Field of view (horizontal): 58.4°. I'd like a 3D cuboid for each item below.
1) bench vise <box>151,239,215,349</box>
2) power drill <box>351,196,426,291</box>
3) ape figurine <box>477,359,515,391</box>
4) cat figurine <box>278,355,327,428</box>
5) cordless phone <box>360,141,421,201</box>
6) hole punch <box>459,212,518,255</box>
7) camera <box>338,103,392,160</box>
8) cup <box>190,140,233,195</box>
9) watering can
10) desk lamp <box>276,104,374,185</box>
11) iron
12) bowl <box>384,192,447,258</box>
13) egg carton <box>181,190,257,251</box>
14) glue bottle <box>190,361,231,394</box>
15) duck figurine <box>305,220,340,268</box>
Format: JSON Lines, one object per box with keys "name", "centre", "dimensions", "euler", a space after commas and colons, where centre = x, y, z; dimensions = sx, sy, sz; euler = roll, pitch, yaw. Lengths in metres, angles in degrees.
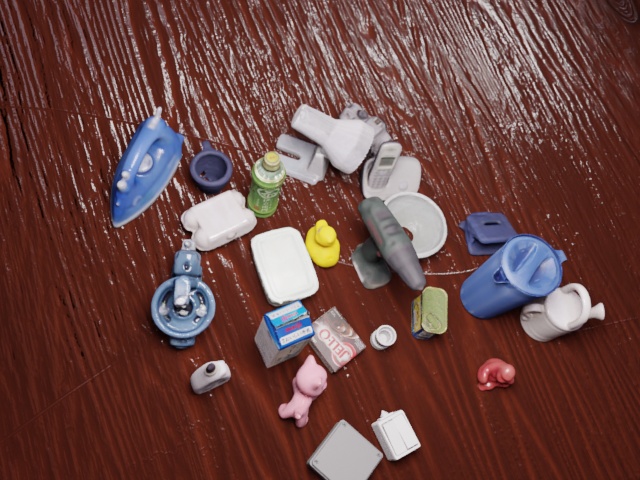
{"name": "bench vise", "centre": [-0.274, 0.091, 1.112], "dimensions": [0.122, 0.219, 0.207], "euler": [-14, 72, -17]}
{"name": "power drill", "centre": [0.139, 0.030, 1.233], "dimensions": [0.076, 0.208, 0.229], "euler": [-20, 74, -19]}
{"name": "ape figurine", "centre": [0.390, 0.292, 1.246], "dimensions": [0.078, 0.092, 0.076], "euler": [26, 65, -1]}
{"name": "cat figurine", "centre": [-0.027, 0.300, 1.137], "dimensions": [0.067, 0.117, 0.128], "euler": [24, 65, -1]}
{"name": "cordless phone", "centre": [0.178, -0.169, 1.335], "dimensions": [0.148, 0.185, 0.094], "euler": [-6, 70, -14]}
{"name": "hole punch", "centre": [0.405, -0.024, 1.377], "dimensions": [0.109, 0.091, 0.101], "euler": [-5, 69, -14]}
{"name": "camera", "centre": [0.086, -0.247, 1.392], "dimensions": [0.143, 0.100, 0.137], "euler": [42, 66, 7]}
{"name": "cup", "centre": [-0.247, -0.154, 1.285], "dimensions": [0.092, 0.095, 0.117], "euler": [-11, 71, -16]}
{"name": "watering can", "centre": [0.546, 0.156, 1.279], "dimensions": [0.173, 0.194, 0.101], "euler": [-16, 72, -18]}
{"name": "desk lamp", "centre": [0.001, -0.213, 1.298], "dimensions": [0.203, 0.213, 0.118], "euler": [19, 66, -4]}
{"name": "iron", "centre": [-0.388, -0.160, 1.231], "dimensions": [0.118, 0.141, 0.258], "euler": [21, 66, -3]}
{"name": "bowl", "centre": [0.207, -0.025, 1.343], "dimensions": [0.167, 0.074, 0.167], "euler": [4, 68, -10]}
{"name": "egg carton", "centre": [-0.221, -0.042, 1.260], "dimensions": [0.150, 0.069, 0.107], "euler": [-29, 77, -21]}
{"name": "glue bottle", "centre": [-0.207, 0.254, 1.086], "dimensions": [0.078, 0.173, 0.037], "euler": [-20, 74, -19]}
{"name": "duck figurine", "centre": [0.012, 0.005, 1.283], "dimensions": [0.078, 0.086, 0.104], "euler": [-13, 72, -17]}
